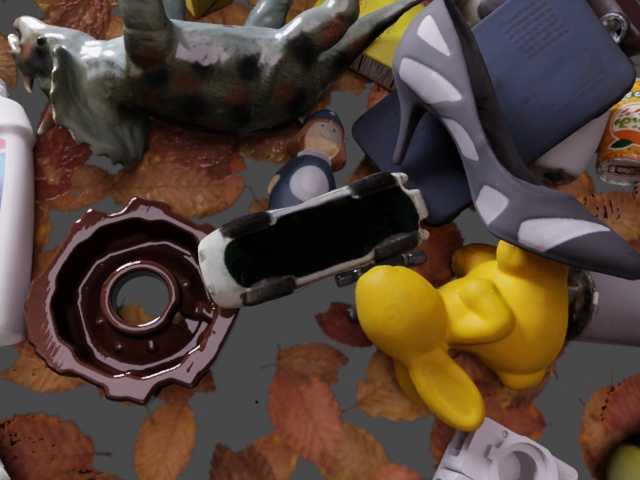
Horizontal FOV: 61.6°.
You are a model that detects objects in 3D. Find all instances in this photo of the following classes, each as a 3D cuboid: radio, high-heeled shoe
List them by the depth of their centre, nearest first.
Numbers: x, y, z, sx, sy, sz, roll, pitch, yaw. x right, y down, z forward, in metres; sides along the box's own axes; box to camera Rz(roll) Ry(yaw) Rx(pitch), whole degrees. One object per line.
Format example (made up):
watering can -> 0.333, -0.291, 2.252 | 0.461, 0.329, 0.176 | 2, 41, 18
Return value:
high-heeled shoe -> 0.152, -0.084, 0.410 | 0.249, 0.145, 0.086 | 34, 29, 29
radio -> 0.157, -0.121, 0.505 | 0.229, 0.073, 0.131 | -37, 82, 11

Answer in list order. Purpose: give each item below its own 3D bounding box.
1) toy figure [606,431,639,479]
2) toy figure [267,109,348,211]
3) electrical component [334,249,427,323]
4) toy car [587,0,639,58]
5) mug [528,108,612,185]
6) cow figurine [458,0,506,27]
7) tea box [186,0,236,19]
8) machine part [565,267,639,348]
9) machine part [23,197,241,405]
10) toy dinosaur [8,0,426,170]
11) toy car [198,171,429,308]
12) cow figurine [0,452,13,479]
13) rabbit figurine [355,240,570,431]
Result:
toy figure -> 0.330, 0.180, 0.471 | 0.180, 0.082, 0.089 | -41, 68, -11
toy figure -> -0.007, -0.068, 0.525 | 0.064, 0.058, 0.154 | 33, 64, -37
electrical component -> 0.064, 0.042, 0.514 | 0.094, 0.021, 0.063 | -17, 75, -12
toy car -> 0.323, -0.300, 0.635 | 0.089, 0.053, 0.202 | -21, 75, -28
mug -> 0.240, -0.117, 0.555 | 0.110, 0.081, 0.107 | 16, 80, -5
cow figurine -> 0.198, -0.316, 0.613 | 0.127, 0.085, 0.195 | 12, 76, -5
tea box -> -0.155, -0.338, 0.571 | 0.068, 0.098, 0.170 | -34, 78, -16
machine part -> 0.314, 0.065, 0.506 | 0.243, 0.079, 0.079 | 6, 72, -6
machine part -> -0.154, 0.053, 0.469 | 0.179, 0.056, 0.179 | 2, 72, -7
toy dinosaur -> -0.084, -0.162, 0.503 | 0.405, 0.192, 0.131 | 0, 31, -15
toy car -> -0.001, -0.001, 0.454 | 0.202, 0.056, 0.073 | -19, 85, -15
cow figurine -> -0.298, 0.152, 0.411 | 0.068, 0.098, 0.167 | -45, 63, -12
rabbit figurine -> 0.109, 0.070, 0.463 | 0.173, 0.122, 0.162 | 7, 92, -19
